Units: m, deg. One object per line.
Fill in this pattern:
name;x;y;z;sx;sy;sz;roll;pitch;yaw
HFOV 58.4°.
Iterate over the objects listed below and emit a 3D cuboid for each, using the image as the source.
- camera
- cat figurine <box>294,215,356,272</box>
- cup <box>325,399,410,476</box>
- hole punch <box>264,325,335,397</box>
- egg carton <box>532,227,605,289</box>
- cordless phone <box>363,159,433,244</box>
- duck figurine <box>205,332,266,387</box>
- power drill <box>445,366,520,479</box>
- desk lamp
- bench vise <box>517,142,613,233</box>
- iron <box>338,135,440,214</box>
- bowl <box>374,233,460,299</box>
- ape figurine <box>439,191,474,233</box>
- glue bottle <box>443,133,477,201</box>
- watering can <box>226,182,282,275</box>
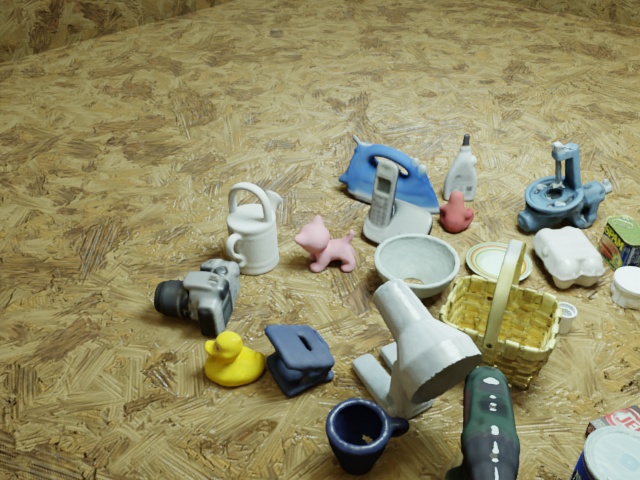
camera;-0.231;0.094;1.072;0.136;0.101;0.143;5;37;8
cat figurine;0.011;0.004;1.174;0.128;0.118;0.067;-3;37;-3
cup;0.067;0.288;0.816;0.118;0.095;0.091;-4;37;-5
hole punch;-0.034;0.186;0.956;0.101;0.091;0.108;-18;40;-22
egg carton;0.501;0.033;1.168;0.107;0.069;0.150;-5;37;-5
cordless phone;0.168;-0.071;1.214;0.147;0.185;0.094;21;42;26
duck figurine;-0.144;0.191;0.956;0.104;0.086;0.077;2;37;3
power drill;0.205;0.286;0.722;0.075;0.209;0.229;6;38;10
desk lamp;0.135;0.176;0.865;0.118;0.214;0.202;-19;41;-22
bench vise;0.540;-0.127;1.254;0.208;0.220;0.121;-21;42;-25
iron;0.176;-0.160;1.368;0.257;0.141;0.119;20;42;25
bowl;0.188;0.063;1.129;0.167;0.075;0.167;0;37;1
ape figurine;0.306;-0.069;1.287;0.077;0.092;0.076;19;42;25
glue bottle;0.338;-0.172;1.355;0.078;0.173;0.037;1;37;3
watering can;-0.137;-0.037;1.167;0.101;0.194;0.173;3;37;5
